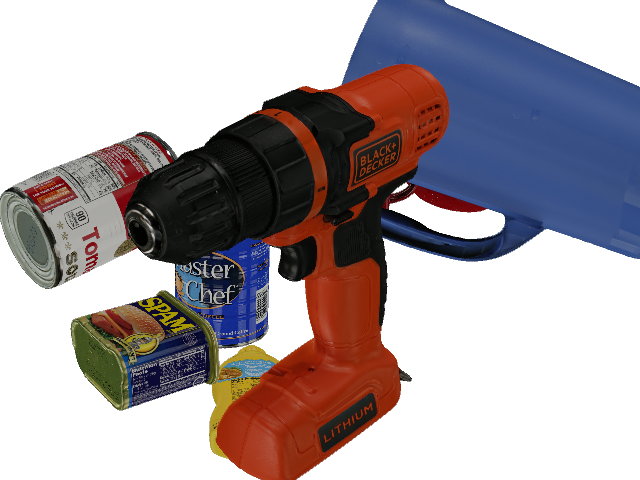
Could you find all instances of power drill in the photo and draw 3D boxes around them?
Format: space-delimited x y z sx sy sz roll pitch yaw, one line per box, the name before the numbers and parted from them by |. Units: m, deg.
power drill | -0.011 0.022 0.503 0.057 0.188 0.184 29 40 34

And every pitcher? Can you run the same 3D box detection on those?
pitcher | 0.131 -0.068 0.746 0.243 0.149 0.144 23 48 8

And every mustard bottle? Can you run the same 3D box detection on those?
mustard bottle | -0.082 0.182 1.271 0.096 0.058 0.191 -3 27 -2

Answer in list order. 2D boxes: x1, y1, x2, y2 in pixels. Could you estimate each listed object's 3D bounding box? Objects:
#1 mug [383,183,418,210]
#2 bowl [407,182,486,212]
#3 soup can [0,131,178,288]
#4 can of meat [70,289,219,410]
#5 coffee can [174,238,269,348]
mug | 0.034 -0.057 0.970 0.117 0.081 0.093 -6 35 -7
bowl | 0.157 -0.076 1.229 0.162 0.055 0.162 8 25 -4
soup can | -0.141 -0.020 0.673 0.102 0.068 0.069 -28 17 -34
can of meat | -0.143 0.088 0.862 0.083 0.057 0.102 -15 27 -32
coffee can | -0.104 0.029 1.133 0.103 0.140 0.103 2 22 -1
